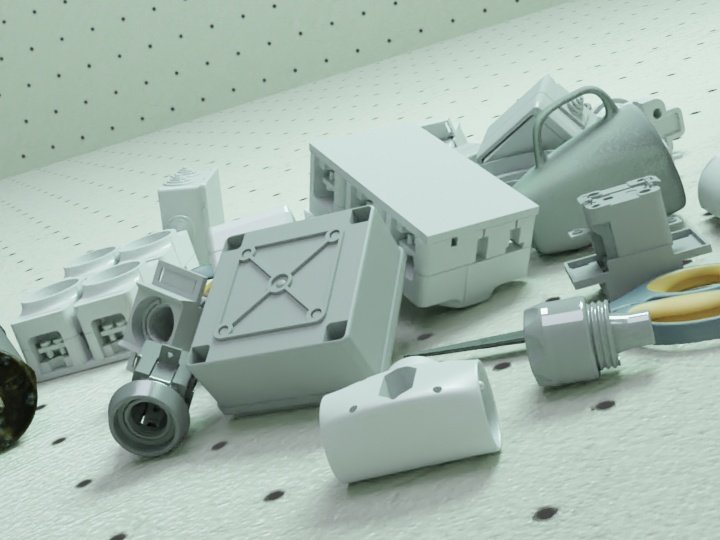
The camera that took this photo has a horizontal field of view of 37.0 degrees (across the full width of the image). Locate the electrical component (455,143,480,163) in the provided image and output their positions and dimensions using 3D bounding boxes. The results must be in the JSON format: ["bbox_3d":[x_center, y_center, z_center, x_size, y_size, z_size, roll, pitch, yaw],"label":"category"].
[{"bbox_3d":[0.095,-0.076,0.950,0.083,0.047,0.076,-27,22,-30],"label":"electrical component"}]

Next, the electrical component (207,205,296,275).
[{"bbox_3d":[-0.067,-0.004,0.760,0.062,0.061,0.096,-17,-29,5],"label":"electrical component"}]

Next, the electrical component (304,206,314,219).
[{"bbox_3d":[-0.021,-0.016,0.831,0.044,0.065,0.044,1,15,0],"label":"electrical component"}]

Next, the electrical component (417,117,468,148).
[{"bbox_3d":[0.043,-0.095,1.042,0.121,0.078,0.063,-9,39,29],"label":"electrical component"}]

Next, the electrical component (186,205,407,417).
[{"bbox_3d":[-0.035,0.025,0.642,0.109,0.056,0.108,-11,44,24],"label":"electrical component"}]

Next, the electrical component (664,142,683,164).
[{"bbox_3d":[0.217,-0.084,0.843,0.079,0.044,0.077,-14,17,-27],"label":"electrical component"}]

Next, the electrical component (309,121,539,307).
[{"bbox_3d":[0.038,-0.039,0.742,0.089,0.061,0.150,-16,36,-28],"label":"electrical component"}]

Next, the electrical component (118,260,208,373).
[{"bbox_3d":[-0.127,0.038,0.748,0.042,0.081,0.064,20,5,28],"label":"electrical component"}]

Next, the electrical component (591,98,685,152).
[{"bbox_3d":[0.230,-0.119,0.928,0.078,0.058,0.057,-22,18,-16],"label":"electrical component"}]

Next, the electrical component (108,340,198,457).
[{"bbox_3d":[-0.121,0.078,0.636,0.048,0.066,0.055,17,25,-3],"label":"electrical component"}]

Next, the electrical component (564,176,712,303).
[{"bbox_3d":[0.160,-0.019,0.636,0.081,0.063,0.042,-16,16,6],"label":"electrical component"}]

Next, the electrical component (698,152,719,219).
[{"bbox_3d":[0.244,-0.052,0.698,0.043,0.043,0.081,-17,15,3],"label":"electrical component"}]

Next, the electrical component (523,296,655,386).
[{"bbox_3d":[0.115,0.034,0.539,0.062,0.043,0.043,-11,16,15],"label":"electrical component"}]

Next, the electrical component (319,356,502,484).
[{"bbox_3d":[0.027,0.066,0.524,0.077,0.043,0.079,-15,15,13],"label":"electrical component"}]

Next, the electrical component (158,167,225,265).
[{"bbox_3d":[-0.164,-0.049,1.059,0.048,0.099,0.099,-5,16,2],"label":"electrical component"}]

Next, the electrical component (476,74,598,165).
[{"bbox_3d":[0.152,-0.111,0.901,0.096,0.062,0.061,-42,15,42],"label":"electrical component"}]

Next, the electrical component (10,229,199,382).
[{"bbox_3d":[-0.212,0.022,0.927,0.105,0.060,0.186,-15,15,10],"label":"electrical component"}]
